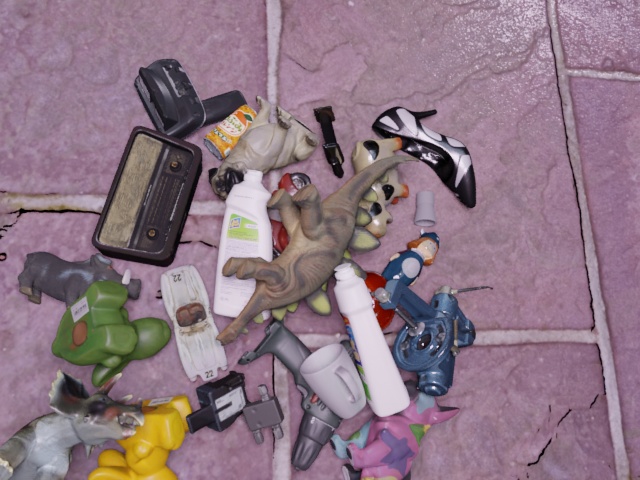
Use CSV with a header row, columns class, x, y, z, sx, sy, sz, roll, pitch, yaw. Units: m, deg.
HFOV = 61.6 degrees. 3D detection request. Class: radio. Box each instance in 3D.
class,x,y,z,sx,sy,sz,roll,pitch,yaw
radio,-0.296,-0.072,0.946,0.131,0.073,0.229,16,75,-8

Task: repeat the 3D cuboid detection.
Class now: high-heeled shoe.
class,x,y,z,sx,sy,sz,roll,pitch,yaw
high-heeled shoe,0.209,-0.160,1.071,0.145,0.086,0.248,-20,77,-12

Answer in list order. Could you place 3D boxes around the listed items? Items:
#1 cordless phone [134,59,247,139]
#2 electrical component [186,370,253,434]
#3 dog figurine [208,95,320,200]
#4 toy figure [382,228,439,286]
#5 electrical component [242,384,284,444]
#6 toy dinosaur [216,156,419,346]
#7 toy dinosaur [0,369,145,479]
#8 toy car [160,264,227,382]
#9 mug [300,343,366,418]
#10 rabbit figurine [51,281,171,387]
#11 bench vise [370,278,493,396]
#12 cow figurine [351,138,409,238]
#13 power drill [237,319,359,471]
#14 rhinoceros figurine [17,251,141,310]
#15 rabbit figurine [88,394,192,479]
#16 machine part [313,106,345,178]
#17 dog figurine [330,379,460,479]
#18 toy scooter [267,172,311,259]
class,x,y,z,sx,sy,sz,roll,pitch,yaw
cordless phone,-0.238,-0.277,1.014,0.184,0.089,0.146,-25,83,-27
electrical component,-0.171,0.272,0.878,0.119,0.048,0.074,-25,103,-39
dog figurine,-0.102,-0.148,1.009,0.172,0.121,0.190,21,113,-44
toy figure,0.182,0.038,1.033,0.154,0.058,0.064,-42,127,-19
electrical component,-0.095,0.283,0.876,0.063,0.021,0.094,-18,94,11
toy dinosaur,-0.002,-0.003,0.901,0.471,0.105,0.198,-51,121,-9
toy dinosaur,-0.423,0.332,0.785,0.131,0.192,0.405,43,113,-12
toy car,-0.218,0.142,0.923,0.073,0.056,0.201,-17,81,-15
mug,0.035,0.232,0.864,0.081,0.110,0.107,-38,106,-29
rabbit figurine,-0.319,0.164,0.856,0.159,0.170,0.121,-43,58,14
bench vise,0.182,0.138,0.936,0.240,0.129,0.223,42,58,-26
cow figurine,0.100,-0.099,1.031,0.127,0.085,0.195,-2,80,-18
power drill,-0.040,0.245,0.926,0.207,0.086,0.232,37,73,3
rhinoceros figurine,-0.399,0.073,0.898,0.190,0.073,0.112,15,64,-6
rabbit figurine,-0.272,0.346,0.838,0.162,0.122,0.173,-10,95,-10
machine part,0.020,-0.193,1.046,0.039,0.084,0.139,-17,71,13
dog figurine,0.144,0.354,0.926,0.219,0.108,0.191,-20,84,-19
toy scooter,-0.073,-0.034,0.985,0.135,0.075,0.184,-8,76,-13
